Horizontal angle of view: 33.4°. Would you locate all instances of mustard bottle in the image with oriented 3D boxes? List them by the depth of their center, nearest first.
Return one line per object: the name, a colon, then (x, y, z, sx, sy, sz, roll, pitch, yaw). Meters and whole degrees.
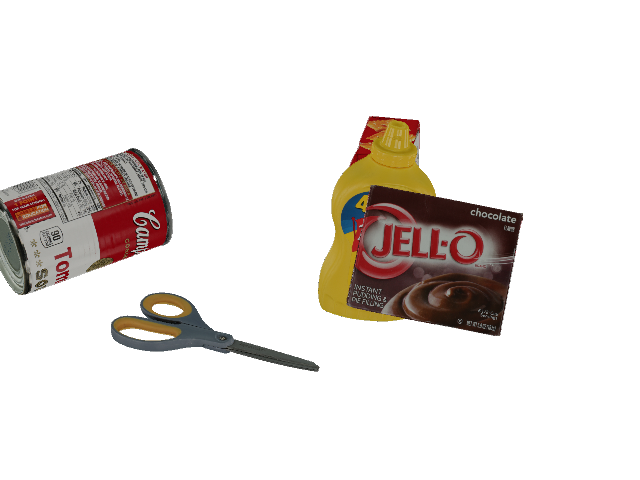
mustard bottle: (0.056, -0.019, 0.981, 0.096, 0.192, 0.058, 6, 28, -5)

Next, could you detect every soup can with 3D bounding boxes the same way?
soup can: (-0.156, -0.013, 0.685, 0.102, 0.068, 0.069, -22, 11, -29)

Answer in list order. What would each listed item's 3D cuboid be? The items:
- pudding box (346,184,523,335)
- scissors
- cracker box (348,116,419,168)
pudding box: (0.082, 0.014, 0.771, 0.113, 0.090, 0.039, 11, -2, 4)
scissors: (-0.099, 0.087, 1.030, 0.201, 0.016, 0.096, 6, 30, 1)
cracker box: (0.068, -0.034, 1.220, 0.072, 0.164, 0.213, 6, 23, 8)
